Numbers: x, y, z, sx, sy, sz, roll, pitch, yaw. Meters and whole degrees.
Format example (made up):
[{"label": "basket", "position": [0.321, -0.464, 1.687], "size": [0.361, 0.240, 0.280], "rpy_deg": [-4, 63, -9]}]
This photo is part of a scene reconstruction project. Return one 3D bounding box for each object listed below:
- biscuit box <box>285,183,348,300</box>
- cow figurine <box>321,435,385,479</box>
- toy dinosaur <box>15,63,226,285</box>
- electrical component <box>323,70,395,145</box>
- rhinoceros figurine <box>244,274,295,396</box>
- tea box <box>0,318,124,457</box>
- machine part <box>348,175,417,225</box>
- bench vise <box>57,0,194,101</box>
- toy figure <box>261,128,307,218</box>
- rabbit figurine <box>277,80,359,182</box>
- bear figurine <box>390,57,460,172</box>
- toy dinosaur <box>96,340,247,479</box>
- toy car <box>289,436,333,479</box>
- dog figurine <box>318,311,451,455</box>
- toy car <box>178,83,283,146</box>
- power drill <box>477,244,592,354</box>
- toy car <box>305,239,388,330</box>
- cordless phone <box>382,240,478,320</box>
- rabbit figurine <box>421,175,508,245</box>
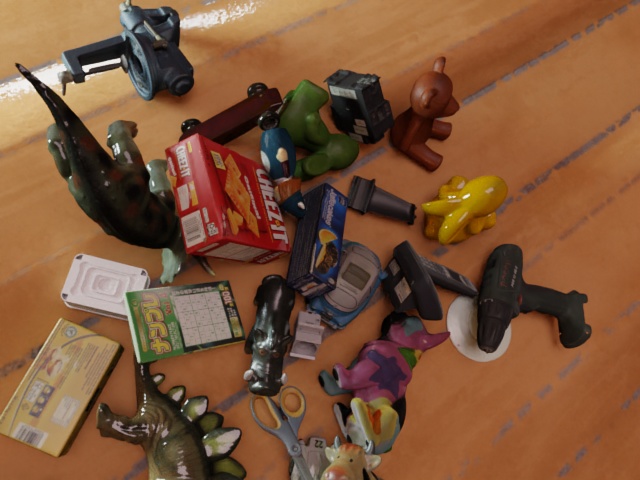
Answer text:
[{"label": "biscuit box", "position": [-0.002, -0.003, 0.905], "size": [0.059, 0.063, 0.203], "rpy_deg": [35, 46, -29]}, {"label": "cow figurine", "position": [0.059, 0.365, 0.778], "size": [0.086, 0.194, 0.127], "rpy_deg": [-4, 56, 26]}, {"label": "toy dinosaur", "position": [-0.272, -0.057, 0.767], "size": [0.131, 0.404, 0.192], "rpy_deg": [-34, 61, 8]}, {"label": "electrical component", "position": [0.075, -0.244, 1.002], "size": [0.058, 0.134, 0.115], "rpy_deg": [-38, 42, -20]}, {"label": "rhinoceros figurine", "position": [-0.074, 0.150, 0.846], "size": [0.073, 0.112, 0.190], "rpy_deg": [14, 62, -12]}, {"label": "tea box", "position": [-0.369, 0.210, 0.772], "size": [0.098, 0.068, 0.169], "rpy_deg": [27, 66, -5]}, {"label": "machine part", "position": [0.117, -0.069, 1.008], "size": [0.139, 0.039, 0.084], "rpy_deg": [23, 63, -5]}, {"label": "bench vise", "position": [-0.340, -0.326, 0.929], "size": [0.240, 0.129, 0.223], "rpy_deg": [-27, 83, -29]}, {"label": "toy figure", "position": [-0.060, -0.109, 0.907], "size": [0.058, 0.064, 0.154], "rpy_deg": [-12, 94, 19]}, {"label": "rabbit figurine", "position": [-0.004, -0.181, 0.975], "size": [0.170, 0.121, 0.159], "rpy_deg": [32, 70, -19]}, {"label": "bear figurine", "position": [0.212, -0.232, 1.001], "size": [0.132, 0.196, 0.120], "rpy_deg": [24, 65, -8]}, {"label": "toy dinosaur", "position": [-0.195, 0.356, 0.749], "size": [0.199, 0.105, 0.471], "rpy_deg": [-10, 74, -18]}, {"label": "toy car", "position": [-0.015, 0.402, 0.807], "size": [0.073, 0.056, 0.201], "rpy_deg": [12, 70, -11]}, {"label": "dog figurine", "position": [0.123, 0.221, 0.875], "size": [0.219, 0.108, 0.191], "rpy_deg": [-20, 71, -23]}, {"label": "toy car", "position": [-0.154, -0.198, 0.935], "size": [0.202, 0.053, 0.089], "rpy_deg": [-26, 57, 6]}, {"label": "power drill", "position": [0.381, 0.129, 0.978], "size": [0.207, 0.086, 0.232], "rpy_deg": [18, 55, -5]}, {"label": "toy car", "position": [0.047, 0.066, 0.910], "size": [0.109, 0.103, 0.161], "rpy_deg": [34, 65, -1]}, {"label": "cordless phone", "position": [0.211, 0.086, 0.939], "size": [0.184, 0.088, 0.147], "rpy_deg": [20, 25, -21]}, {"label": "rabbit figurine", "position": [0.259, -0.064, 0.971], "size": [0.162, 0.173, 0.122], "rpy_deg": [-22, 83, -25]}]
